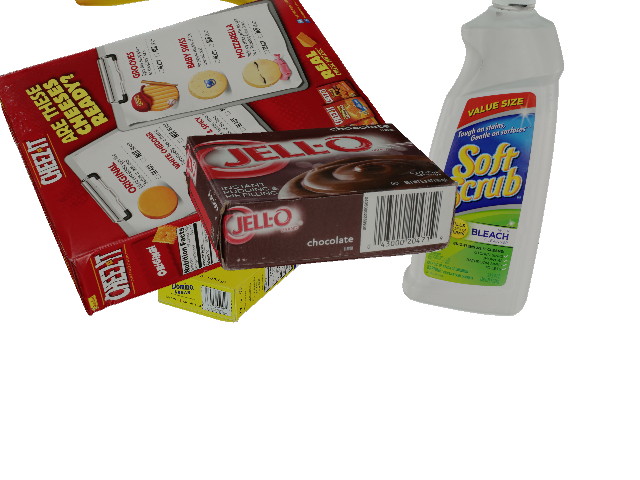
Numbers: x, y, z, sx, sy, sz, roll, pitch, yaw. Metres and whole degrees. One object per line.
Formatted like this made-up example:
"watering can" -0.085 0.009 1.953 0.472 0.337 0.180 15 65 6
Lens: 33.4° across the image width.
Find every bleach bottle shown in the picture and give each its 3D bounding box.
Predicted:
"bleach bottle" 0.124 -0.071 0.806 0.103 0.251 0.068 10 24 15

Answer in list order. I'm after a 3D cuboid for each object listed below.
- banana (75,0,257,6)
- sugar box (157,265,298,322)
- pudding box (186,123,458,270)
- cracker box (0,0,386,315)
"banana" -0.103 -0.206 0.864 0.198 0.069 0.037 12 -41 16
"sugar box" -0.087 0.022 1.135 0.093 0.048 0.176 14 31 21
"pudding box" -0.003 -0.024 0.515 0.113 0.039 0.090 -3 26 -16
"cracker box" -0.081 -0.063 0.695 0.213 0.164 0.072 -21 -35 -15
